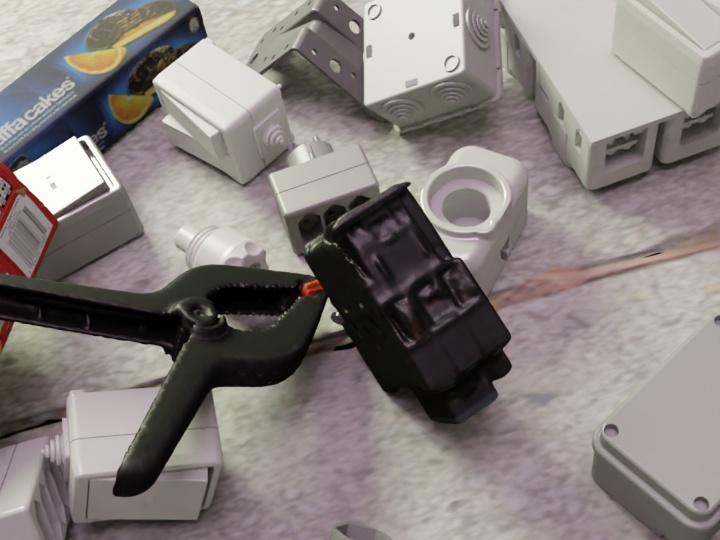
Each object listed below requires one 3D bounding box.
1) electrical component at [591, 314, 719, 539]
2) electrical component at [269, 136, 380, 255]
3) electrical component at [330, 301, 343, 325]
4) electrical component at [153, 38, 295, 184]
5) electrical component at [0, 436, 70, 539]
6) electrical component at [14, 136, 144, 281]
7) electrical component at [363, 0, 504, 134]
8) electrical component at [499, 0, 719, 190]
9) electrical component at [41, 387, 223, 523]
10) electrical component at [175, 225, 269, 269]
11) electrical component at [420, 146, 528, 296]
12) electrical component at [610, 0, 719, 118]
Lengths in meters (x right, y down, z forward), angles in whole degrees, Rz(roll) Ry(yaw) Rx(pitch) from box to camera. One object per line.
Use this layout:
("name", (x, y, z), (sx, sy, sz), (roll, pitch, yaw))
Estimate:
("electrical component", (0.191, 0.089, 0.596), (0.113, 0.057, 0.078), (-40, 60, -18))
("electrical component", (-0.028, -0.061, 0.732), (0.066, 0.047, 0.076), (-20, 56, -5))
("electrical component", (0.000, 0.000, 0.691), (0.040, 0.040, 0.078), (13, 60, 16))
("electrical component", (-0.094, -0.107, 0.763), (0.096, 0.061, 0.061), (36, 68, 27))
("electrical component", (-0.208, 0.140, 0.599), (0.076, 0.047, 0.083), (-16, 20, -3))
("electrical component", (-0.208, -0.039, 0.734), (0.096, 0.061, 0.061), (-31, 58, -13))
("electrical component", (0.049, -0.153, 0.750), (0.100, 0.048, 0.099), (-13, 67, 35))
("electrical component", (0.168, -0.152, 0.758), (0.105, 0.060, 0.186), (-20, 56, -5))
("electrical component", (-0.130, 0.107, 0.609), (0.096, 0.061, 0.061), (-2, 54, -18))
("electrical component", (-0.094, -0.009, 0.709), (0.062, 0.043, 0.043), (30, 65, 26))
("electrical component", (0.069, -0.030, 0.690), (0.054, 0.059, 0.095), (21, 61, 20))
("electrical component", (0.205, -0.156, 0.681), (0.062, 0.061, 0.096), (-32, 58, -14))
